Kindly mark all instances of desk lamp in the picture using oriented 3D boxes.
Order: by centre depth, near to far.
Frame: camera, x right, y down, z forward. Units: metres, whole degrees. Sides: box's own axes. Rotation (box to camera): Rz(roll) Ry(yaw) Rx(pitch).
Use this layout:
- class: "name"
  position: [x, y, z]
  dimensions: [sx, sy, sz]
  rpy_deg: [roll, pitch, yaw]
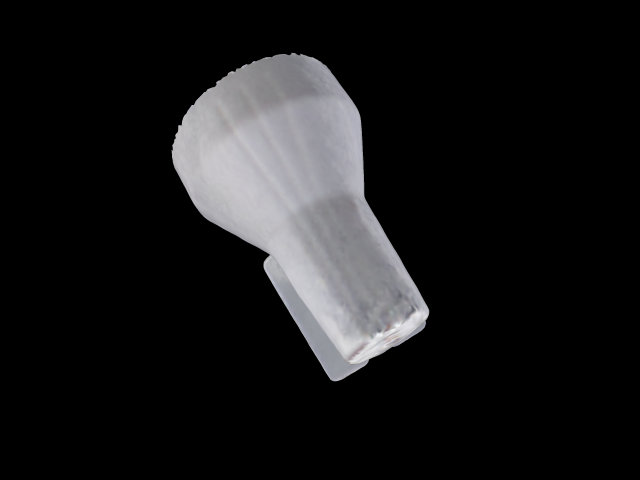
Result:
- class: "desk lamp"
  position: [0.004, 0.001, 0.400]
  dimensions: [0.118, 0.213, 0.203]
  rpy_deg: [-32, 86, -2]
